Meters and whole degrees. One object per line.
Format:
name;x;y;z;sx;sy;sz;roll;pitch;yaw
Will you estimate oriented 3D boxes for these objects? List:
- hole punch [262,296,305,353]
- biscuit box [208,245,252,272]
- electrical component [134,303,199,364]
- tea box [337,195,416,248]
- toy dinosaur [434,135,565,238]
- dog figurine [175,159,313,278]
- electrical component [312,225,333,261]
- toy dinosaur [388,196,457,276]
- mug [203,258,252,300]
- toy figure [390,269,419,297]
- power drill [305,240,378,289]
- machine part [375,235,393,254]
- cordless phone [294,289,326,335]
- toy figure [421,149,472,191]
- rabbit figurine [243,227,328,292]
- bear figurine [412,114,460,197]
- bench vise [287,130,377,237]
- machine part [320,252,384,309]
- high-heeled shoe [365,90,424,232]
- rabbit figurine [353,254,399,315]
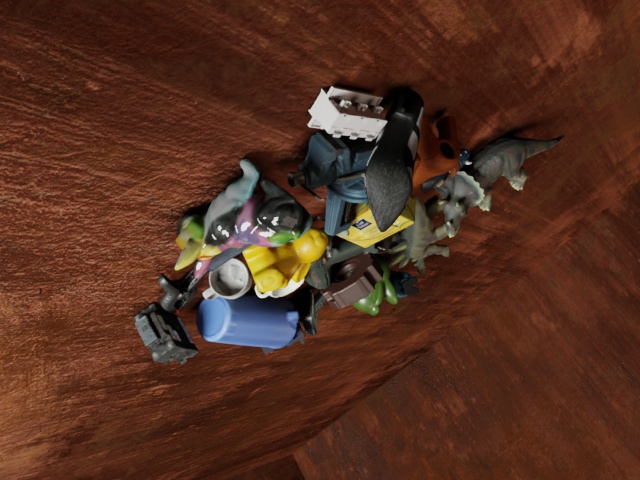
hole punch;-0.112;0.230;1.425;0.092;0.142;0.115;-9;158;-33
biscuit box;-0.147;-0.023;1.005;0.203;0.059;0.062;-33;156;0
electrical component;-0.328;0.197;1.127;0.058;0.115;0.134;-38;154;1
tea box;0.113;-0.052;1.142;0.098;0.068;0.169;22;151;-24
toy dinosaur;0.436;-0.182;1.339;0.405;0.131;0.192;-41;155;4
dog figurine;-0.143;-0.011;0.910;0.219;0.192;0.108;-50;160;0
electrical component;-0.002;-0.004;1.166;0.063;0.094;0.021;-14;-175;-26
toy dinosaur;0.256;-0.020;1.428;0.199;0.105;0.470;-25;146;-6
mug;-0.191;0.094;1.139;0.109;0.081;0.107;-40;169;-3
toy figure;0.218;0.127;1.599;0.089;0.082;0.180;12;179;-22
power drill;0.036;0.019;1.269;0.207;0.086;0.231;-31;147;-14
machine part;0.153;-0.025;1.308;0.039;0.084;0.138;-32;144;-24
cordless phone;0.005;0.168;1.517;0.184;0.089;0.146;-46;158;-16
toy figure;0.280;-0.166;1.241;0.154;0.064;0.058;-29;-170;-18
rabbit figurine;-0.060;0.038;1.093;0.173;0.122;0.162;-28;159;-6
bear figurine;0.199;-0.160;1.125;0.120;0.132;0.196;-3;163;-30
bench vise;0.038;-0.091;1.015;0.224;0.129;0.240;-29;144;-33
machine part;0.077;0.094;1.368;0.179;0.179;0.056;-35;113;6
high-heeled shoe;0.137;-0.145;0.973;0.145;0.086;0.248;-46;149;-72
rabbit figurine;0.145;0.124;1.516;0.121;0.159;0.170;-5;135;-27
